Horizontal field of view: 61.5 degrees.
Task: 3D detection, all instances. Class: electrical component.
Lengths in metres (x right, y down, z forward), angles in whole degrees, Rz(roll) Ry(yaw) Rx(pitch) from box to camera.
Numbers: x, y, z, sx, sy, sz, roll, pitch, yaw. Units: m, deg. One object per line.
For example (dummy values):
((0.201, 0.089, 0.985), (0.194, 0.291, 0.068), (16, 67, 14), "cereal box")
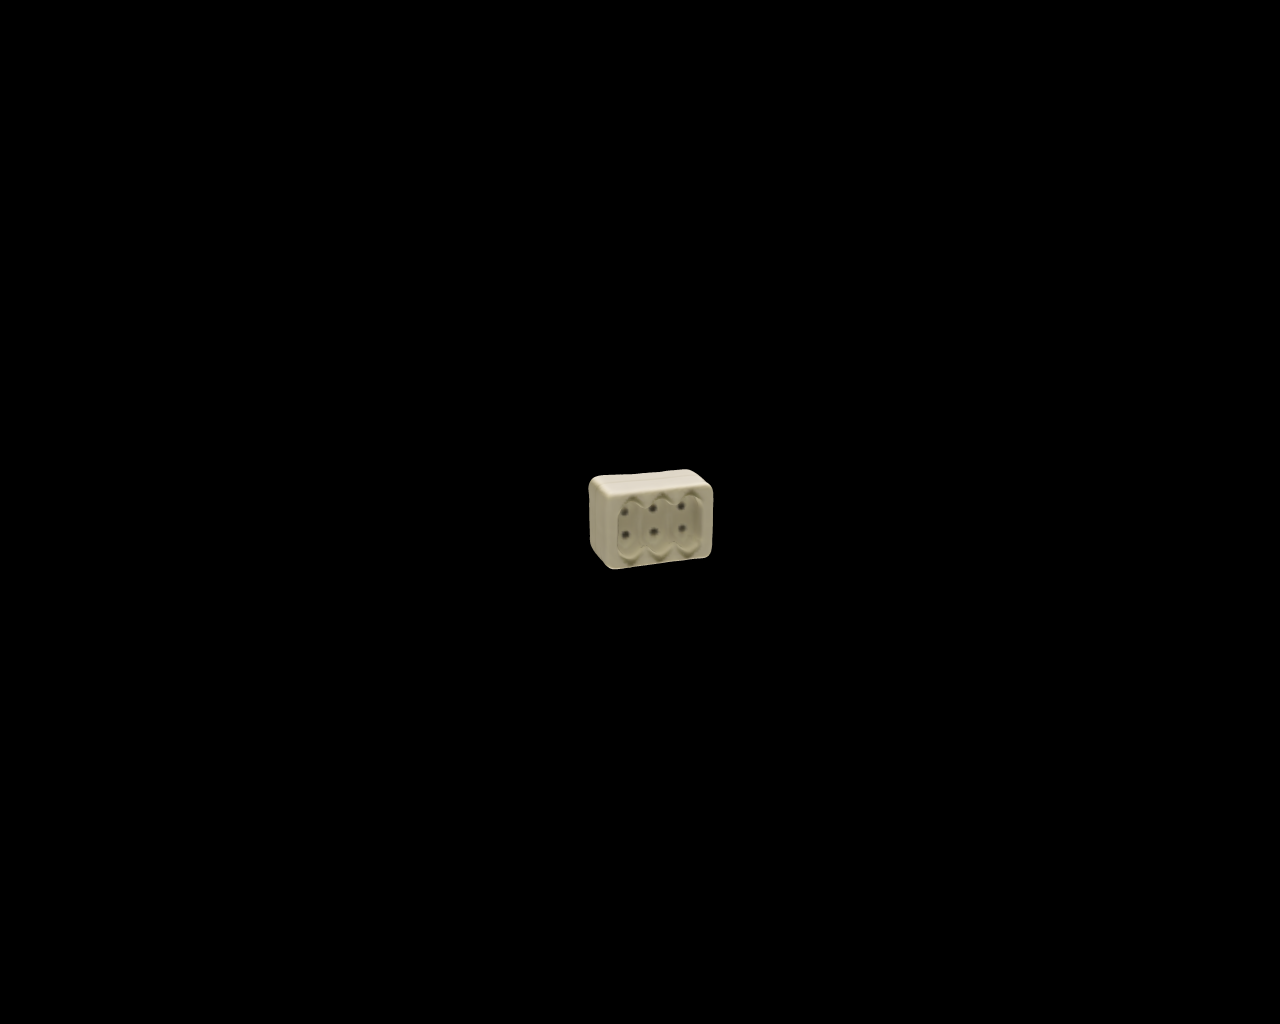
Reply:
((0.001, -0.003, 0.650), (0.066, 0.047, 0.077), (-6, 20, -16), "electrical component")
